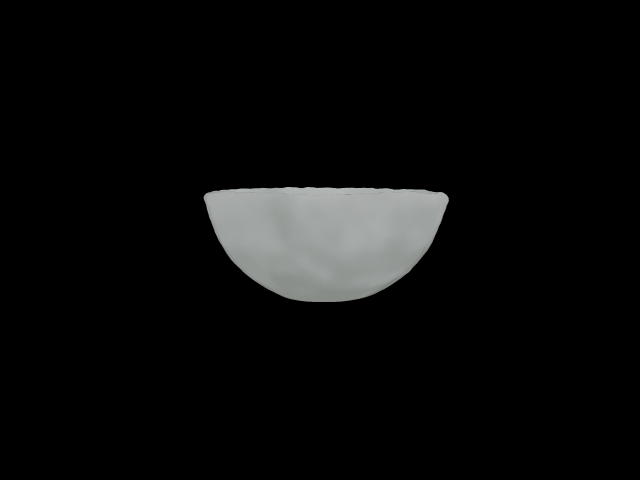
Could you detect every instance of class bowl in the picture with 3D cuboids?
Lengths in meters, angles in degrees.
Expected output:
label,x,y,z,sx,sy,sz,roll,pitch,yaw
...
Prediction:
label,x,y,z,sx,sy,sz,roll,pitch,yaw
bowl,0.004,0.001,0.400,0.167,0.075,0.167,0,7,0
